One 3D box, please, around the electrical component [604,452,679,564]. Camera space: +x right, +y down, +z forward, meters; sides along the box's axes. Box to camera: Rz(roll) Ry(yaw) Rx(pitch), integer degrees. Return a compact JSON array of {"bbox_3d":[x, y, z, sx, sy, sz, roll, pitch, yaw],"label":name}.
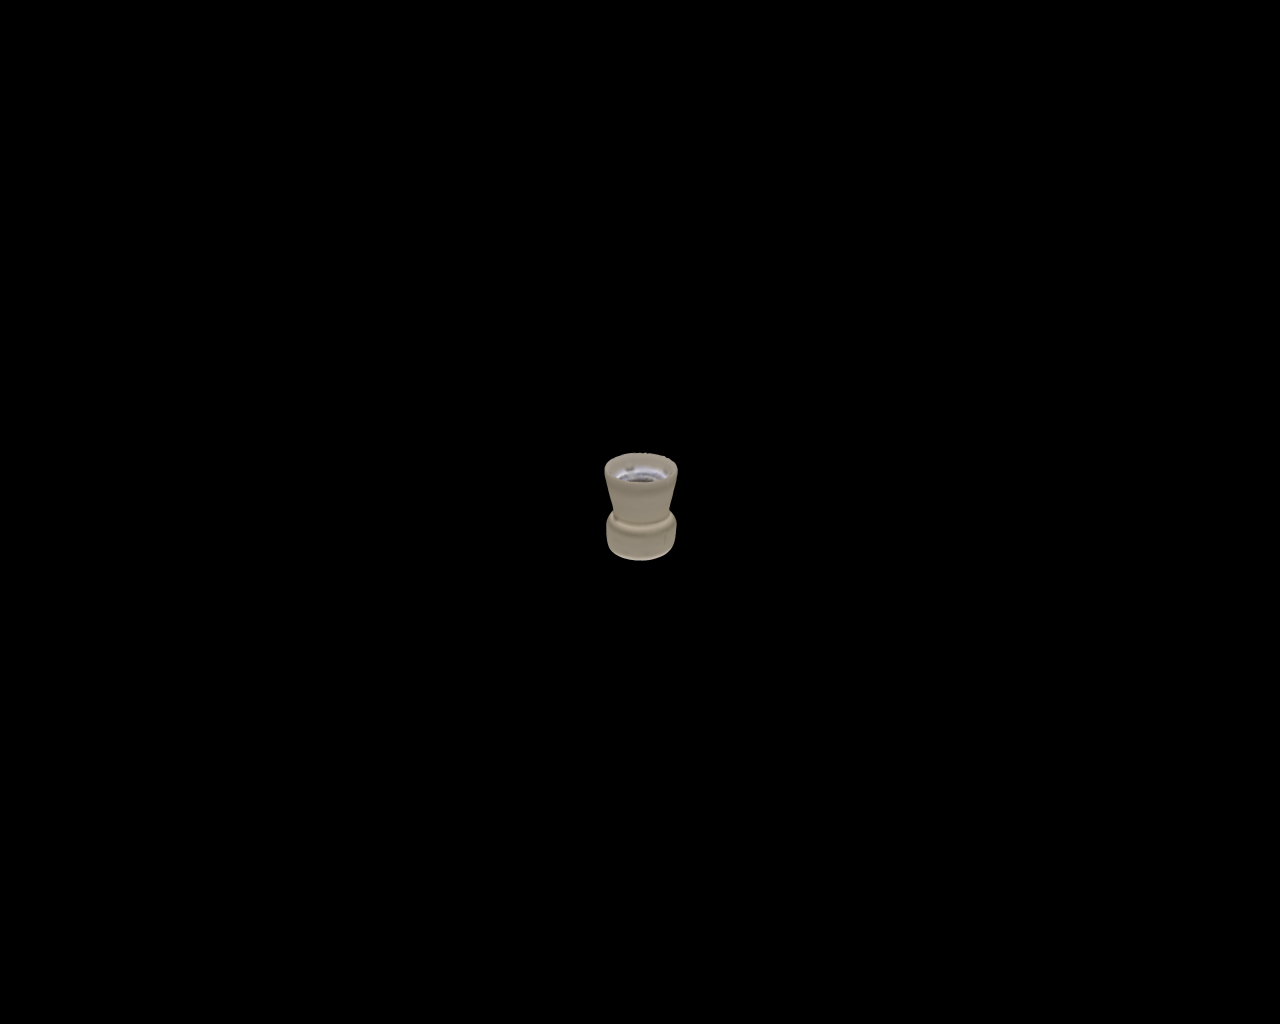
[{"bbox_3d":[0.001,-0.003,0.650,0.045,0.055,0.045,0,27,0],"label":"electrical component"}]
